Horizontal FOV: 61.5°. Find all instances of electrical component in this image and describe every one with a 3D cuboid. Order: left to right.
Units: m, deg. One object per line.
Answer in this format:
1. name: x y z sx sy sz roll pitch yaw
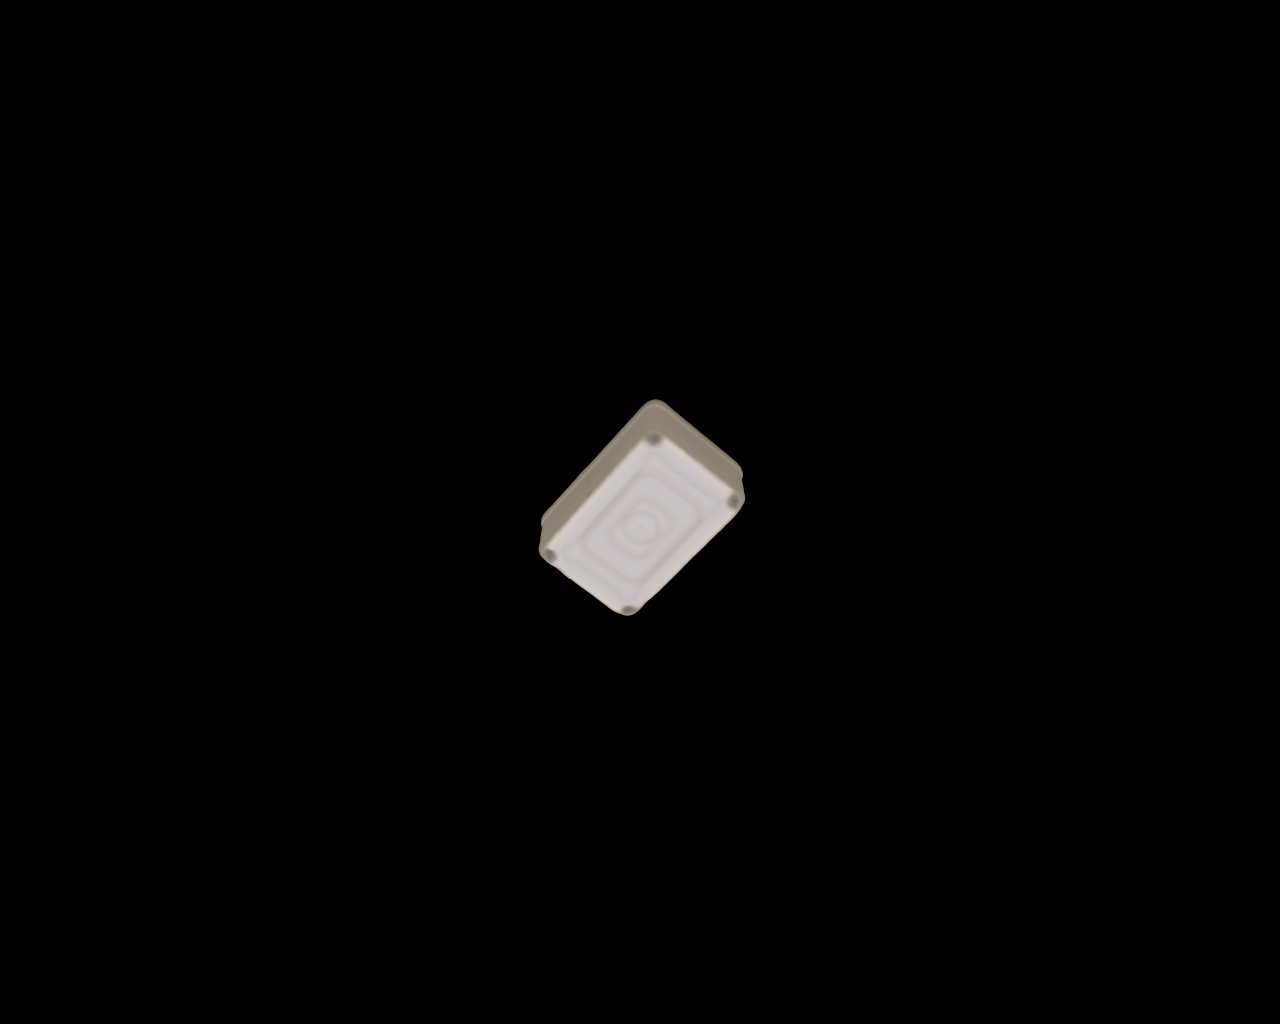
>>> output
1. electrical component: 0.001 -0.003 0.650 0.078 0.113 0.057 38 20 -16
